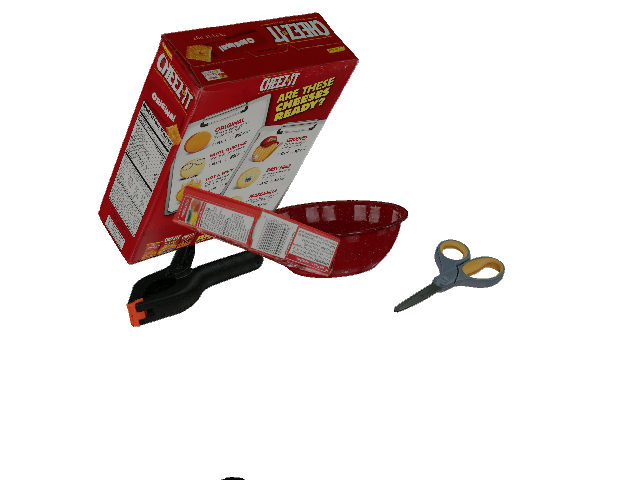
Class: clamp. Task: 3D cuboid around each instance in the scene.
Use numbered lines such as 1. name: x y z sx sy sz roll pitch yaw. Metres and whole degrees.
1. clamp: -0.146 0.045 1.205 0.120 0.039 0.171 -2 29 30

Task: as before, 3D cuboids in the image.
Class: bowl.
1. bowl: 0.012 0.001 1.107 0.162 0.055 0.162 -4 13 1

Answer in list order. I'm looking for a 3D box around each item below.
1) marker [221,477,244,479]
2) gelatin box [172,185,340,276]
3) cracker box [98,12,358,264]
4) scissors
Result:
1. marker: -0.050 0.132 0.414 0.020 0.020 0.121 0 24 16
2. gelatin box: -0.041 -0.006 0.711 0.073 0.030 0.089 19 -2 38
3. cracker box: -0.085 -0.087 0.911 0.163 0.072 0.214 -18 -29 -39
4. scissors: 0.137 0.039 1.274 0.201 0.016 0.096 -10 40 -37
